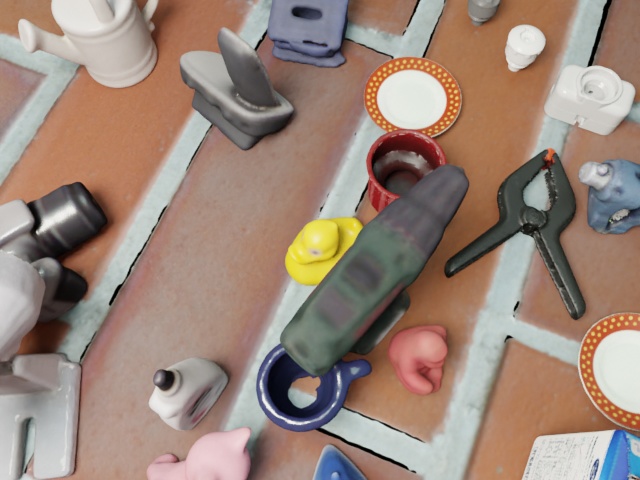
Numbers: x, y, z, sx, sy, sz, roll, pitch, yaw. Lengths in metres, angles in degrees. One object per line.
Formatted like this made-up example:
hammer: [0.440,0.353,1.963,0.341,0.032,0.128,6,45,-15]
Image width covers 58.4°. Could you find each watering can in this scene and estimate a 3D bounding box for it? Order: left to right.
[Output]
watering can: [-0.286,-0.283,0.718,0.100,0.194,0.173,30,73,12]

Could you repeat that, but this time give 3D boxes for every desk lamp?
desk lamp: [-0.319,0.129,0.556,0.118,0.213,0.203,-6,70,-1]

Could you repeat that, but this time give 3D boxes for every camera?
camera: [-0.318,-0.001,0.664,0.137,0.101,0.143,-33,73,-11]

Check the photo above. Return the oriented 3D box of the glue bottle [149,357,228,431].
glue bottle: [-0.137,0.148,0.568,0.037,0.173,0.078,30,73,12]

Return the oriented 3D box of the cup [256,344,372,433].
cup: [-0.004,0.153,0.606,0.118,0.095,0.091,-15,70,-4]

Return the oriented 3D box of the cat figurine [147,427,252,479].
cat figurine: [-0.120,0.232,0.567,0.128,0.118,0.067,-18,70,-6]

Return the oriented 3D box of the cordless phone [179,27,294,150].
cordless phone: [-0.109,-0.209,0.693,0.147,0.185,0.094,37,75,13]

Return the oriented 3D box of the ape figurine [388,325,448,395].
ape figurine: [0.112,0.122,0.617,0.076,0.092,0.078,39,75,14]

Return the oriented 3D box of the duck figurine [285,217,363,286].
duck figurine: [0.006,0.002,0.666,0.104,0.086,0.077,-31,72,-10]

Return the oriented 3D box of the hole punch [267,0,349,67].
hole punch: [-0.012,-0.301,0.775,0.108,0.091,0.101,10,70,5]

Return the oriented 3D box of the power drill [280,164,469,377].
power drill: [0.055,0.044,0.585,0.075,0.208,0.230,39,75,14]

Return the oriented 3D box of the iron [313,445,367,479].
iron: [0.037,0.318,0.520,0.118,0.141,0.258,-14,70,-4]

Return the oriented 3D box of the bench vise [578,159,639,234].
bench vise: [0.400,-0.057,0.610,0.207,0.220,0.121,-8,70,-2]
